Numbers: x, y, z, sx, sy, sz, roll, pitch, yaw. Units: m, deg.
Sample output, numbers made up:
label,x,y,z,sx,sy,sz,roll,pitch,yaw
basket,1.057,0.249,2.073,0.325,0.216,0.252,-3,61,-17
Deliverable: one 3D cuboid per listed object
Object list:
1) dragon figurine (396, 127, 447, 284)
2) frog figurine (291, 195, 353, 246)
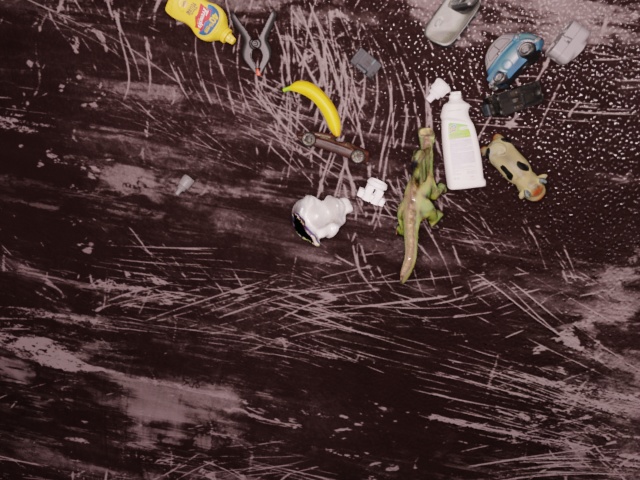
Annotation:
label,x,y,z,sx,sy,sz,roll,pitch,yaw
dragon figurine,0.238,-0.119,1.281,0.122,0.420,0.237,3,144,20
frog figurine,0.004,-0.072,1.427,0.161,0.121,0.137,-40,88,-23
